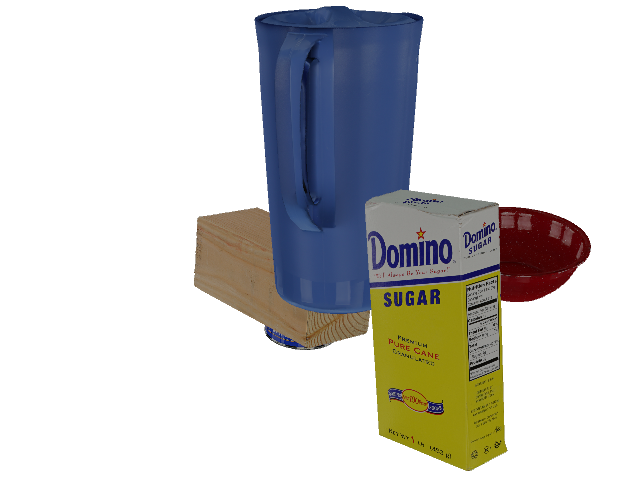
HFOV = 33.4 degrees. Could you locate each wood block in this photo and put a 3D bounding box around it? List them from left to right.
[{"bbox_3d":[-0.044,0.036,1.184,0.090,0.090,0.206,-10,23,-40],"label":"wood block"}]

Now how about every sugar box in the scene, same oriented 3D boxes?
[{"bbox_3d":[0.078,0.058,0.727,0.048,0.176,0.094,-18,18,-37],"label":"sugar box"}]

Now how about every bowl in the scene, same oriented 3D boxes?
[{"bbox_3d":[0.212,0.021,1.173,0.162,0.055,0.162,-1,28,0],"label":"bowl"}]

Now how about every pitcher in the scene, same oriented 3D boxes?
[{"bbox_3d":[0.010,-0.065,0.868,0.149,0.243,0.145,-8,19,-23],"label":"pitcher"}]

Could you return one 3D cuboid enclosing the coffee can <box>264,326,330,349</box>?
[{"bbox_3d":[-0.021,0.062,1.443,0.103,0.140,0.103,4,24,-2],"label":"coffee can"}]
